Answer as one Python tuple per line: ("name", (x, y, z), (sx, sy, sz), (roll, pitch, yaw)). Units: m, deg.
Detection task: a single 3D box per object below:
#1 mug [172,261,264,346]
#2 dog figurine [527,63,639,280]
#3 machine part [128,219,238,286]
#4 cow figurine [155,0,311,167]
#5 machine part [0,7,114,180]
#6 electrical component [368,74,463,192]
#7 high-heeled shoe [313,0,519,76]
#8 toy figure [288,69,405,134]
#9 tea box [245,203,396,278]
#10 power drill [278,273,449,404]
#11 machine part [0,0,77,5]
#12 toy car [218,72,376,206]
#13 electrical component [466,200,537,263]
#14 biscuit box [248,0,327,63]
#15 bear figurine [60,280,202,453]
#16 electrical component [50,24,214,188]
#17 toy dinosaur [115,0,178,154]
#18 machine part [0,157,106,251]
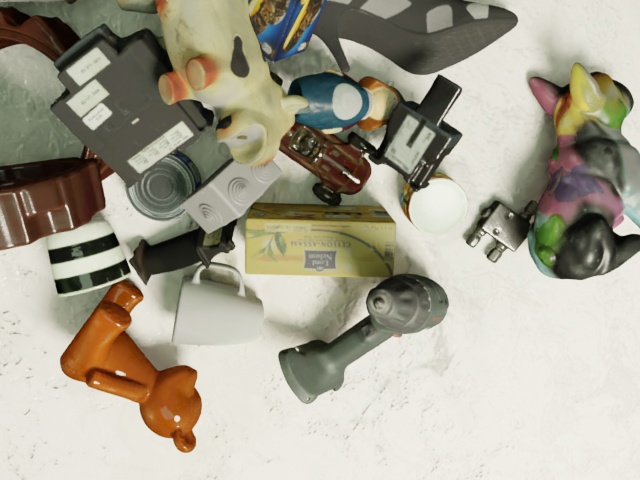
("mug", (-0.123, 0.082, 0.672), (0.107, 0.081, 0.109), (12, 99, -17))
("dog figurine", (0.295, -0.086, 0.619), (0.191, 0.108, 0.219), (-32, 100, -11))
("machine part", (-0.163, 0.007, 0.653), (0.139, 0.084, 0.039), (-20, 134, 12))
("cow figurine", (-0.085, -0.163, 0.502), (0.086, 0.127, 0.194), (-10, 100, 44))
("machine part", (-0.332, -0.133, 0.598), (0.201, 0.087, 0.200), (-32, 104, 5))
("electrical component", (0.112, -0.120, 0.582), (0.075, 0.048, 0.119), (35, 118, 17))
("high-heeled shoe", (0.089, -0.264, 0.600), (0.249, 0.086, 0.145), (-16, 76, -14))
("toy figure", (0.039, -0.150, 0.596), (0.154, 0.058, 0.064), (-5, 132, -30))
("tea box", (-0.001, -0.002, 0.639), (0.170, 0.098, 0.068), (1, 105, -1))
("power drill", (0.048, 0.107, 0.627), (0.207, 0.232, 0.086), (-44, 69, 22))
("machine part", (-0.331, -0.281, 0.544), (0.243, 0.079, 0.079), (5, 105, 10))
("toy car", (-0.027, -0.122, 0.630), (0.202, 0.053, 0.089), (35, 104, -12))
("electrical component", (0.233, -0.019, 0.681), (0.063, 0.021, 0.094), (35, 102, -10))
("biscuit box", (-0.015, -0.268, 0.494), (0.059, 0.063, 0.202), (41, 135, 11))
("bear figurine", (-0.211, 0.161, 0.666), (0.196, 0.120, 0.132), (35, 98, -12))
("electrical component", (-0.188, -0.137, 0.527), (0.115, 0.058, 0.134), (-32, 120, 8))
("toy dinosaur", (-0.119, -0.306, 0.548), (0.192, 0.131, 0.404), (-11, 112, 2))
("machine part", (-0.291, -0.033, 0.498), (0.179, 0.179, 0.056), (-8, 108, 0))
